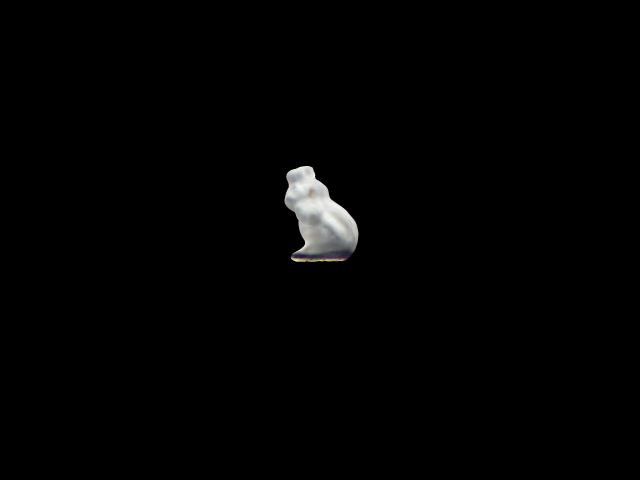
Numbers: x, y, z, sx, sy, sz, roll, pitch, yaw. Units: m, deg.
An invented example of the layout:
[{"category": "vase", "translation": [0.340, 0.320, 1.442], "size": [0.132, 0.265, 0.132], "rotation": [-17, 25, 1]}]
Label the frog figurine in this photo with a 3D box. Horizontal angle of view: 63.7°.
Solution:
[{"category": "frog figurine", "translation": [0.003, -0.043, 0.850], "size": [0.122, 0.160, 0.137], "rotation": [-3, -5, 33]}]
